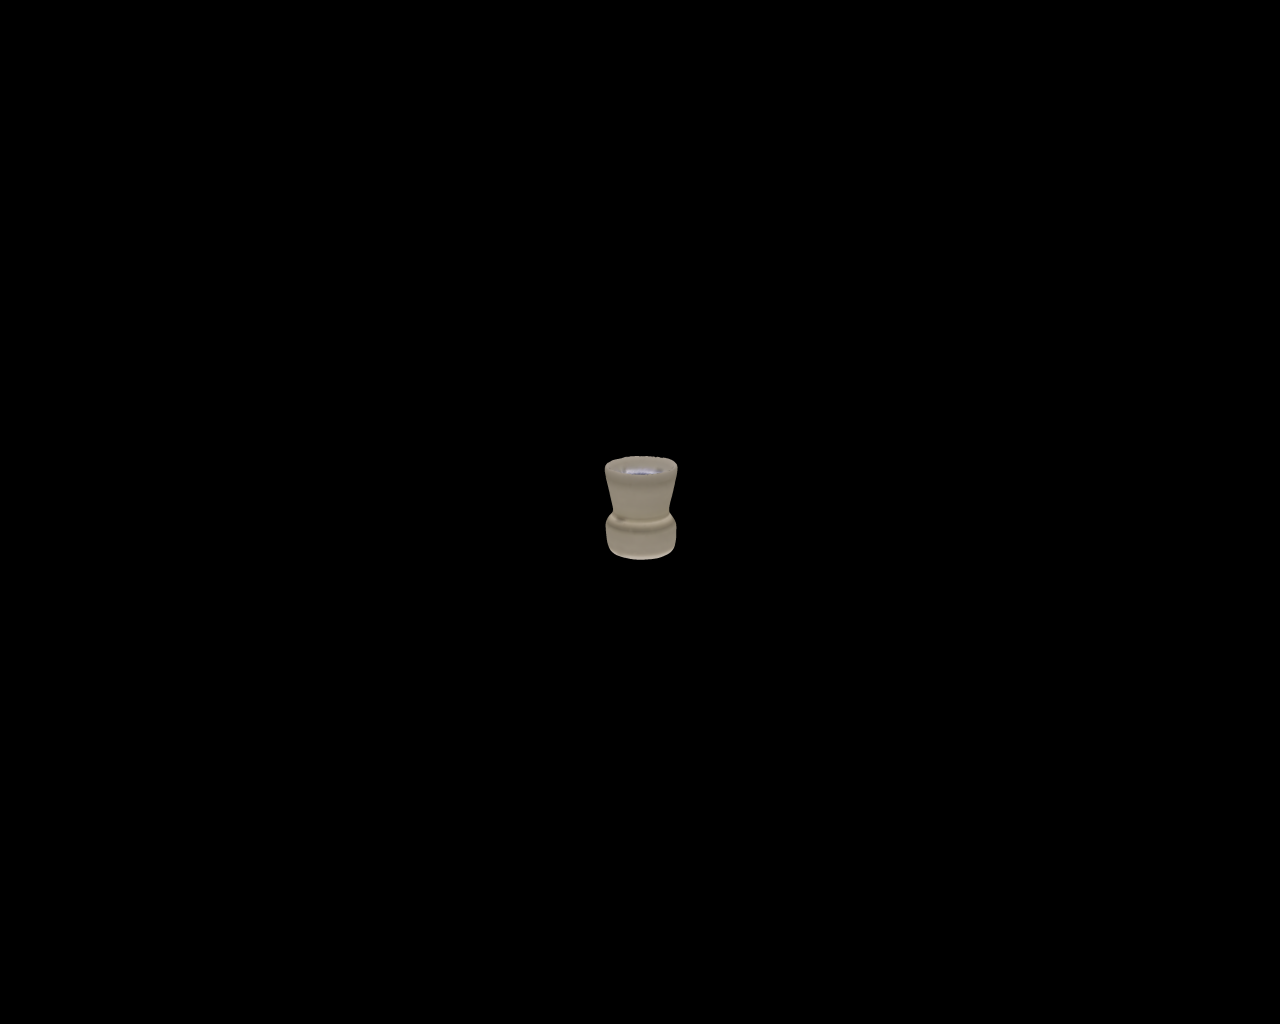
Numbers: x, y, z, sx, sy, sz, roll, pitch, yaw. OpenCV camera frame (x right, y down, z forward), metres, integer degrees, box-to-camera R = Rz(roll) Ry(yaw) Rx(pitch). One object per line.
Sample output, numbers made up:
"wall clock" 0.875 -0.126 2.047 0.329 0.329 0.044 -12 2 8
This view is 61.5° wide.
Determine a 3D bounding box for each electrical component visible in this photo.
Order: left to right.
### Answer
"electrical component" 0.001 -0.003 0.650 0.045 0.055 0.045 0 18 0
